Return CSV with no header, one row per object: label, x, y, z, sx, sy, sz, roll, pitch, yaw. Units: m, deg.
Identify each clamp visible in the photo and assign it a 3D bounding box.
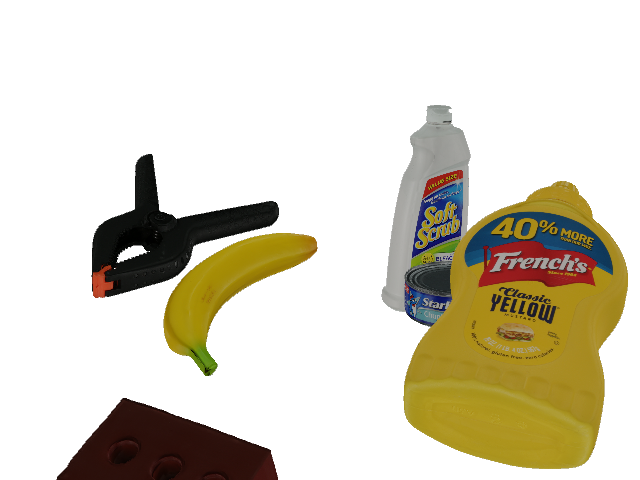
clamp,-0.162,-0.014,1.036,0.165,0.036,0.209,25,40,23

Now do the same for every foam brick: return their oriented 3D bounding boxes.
foam brick,-0.062,0.112,0.455,0.078,0.051,0.053,14,42,23

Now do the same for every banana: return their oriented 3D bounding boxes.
banana,-0.071,0.039,0.845,0.069,0.037,0.197,31,39,7

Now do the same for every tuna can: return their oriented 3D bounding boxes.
tuna can,0.115,0.047,0.923,0.086,0.034,0.086,-1,18,0

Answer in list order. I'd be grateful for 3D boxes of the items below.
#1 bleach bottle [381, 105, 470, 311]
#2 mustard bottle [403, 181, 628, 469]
bleach bottle,0.133,-0.041,1.323,0.102,0.251,0.068,-4,17,-17
mustard bottle,0.116,0.031,0.582,0.096,0.058,0.191,10,43,18
